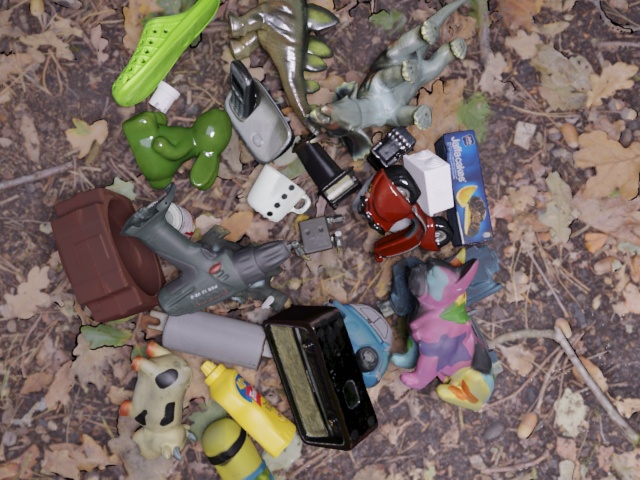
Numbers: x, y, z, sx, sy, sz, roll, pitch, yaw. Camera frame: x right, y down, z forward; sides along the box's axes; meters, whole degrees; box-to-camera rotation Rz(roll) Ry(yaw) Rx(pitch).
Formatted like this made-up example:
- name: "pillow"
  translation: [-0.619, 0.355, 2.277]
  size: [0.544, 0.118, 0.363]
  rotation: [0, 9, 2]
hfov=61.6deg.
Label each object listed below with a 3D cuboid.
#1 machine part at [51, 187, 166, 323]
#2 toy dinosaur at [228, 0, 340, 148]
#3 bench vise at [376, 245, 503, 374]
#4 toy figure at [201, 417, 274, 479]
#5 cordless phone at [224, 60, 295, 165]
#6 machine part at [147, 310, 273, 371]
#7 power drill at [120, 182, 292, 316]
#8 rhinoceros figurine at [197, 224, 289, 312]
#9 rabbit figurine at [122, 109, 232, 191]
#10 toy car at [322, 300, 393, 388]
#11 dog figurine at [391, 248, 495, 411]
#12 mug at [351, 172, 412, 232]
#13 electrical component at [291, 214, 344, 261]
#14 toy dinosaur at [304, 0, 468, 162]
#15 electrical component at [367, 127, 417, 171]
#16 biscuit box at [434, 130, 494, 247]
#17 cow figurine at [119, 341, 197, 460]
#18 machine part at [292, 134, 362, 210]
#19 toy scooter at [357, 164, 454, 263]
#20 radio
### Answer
- name: "machine part"
  translation: [-0.337, 0.027, 0.871]
  size: [0.087, 0.201, 0.201]
  rotation: [-22, 87, 1]
- name: "toy dinosaur"
  translation: [-0.068, -0.390, 0.963]
  size: [0.199, 0.105, 0.470]
  rotation: [-10, 96, -6]
- name: "bench vise"
  translation: [0.226, 0.125, 0.919]
  size: [0.224, 0.129, 0.240]
  rotation: [-26, 82, -1]
- name: "toy figure"
  translation: [-0.131, 0.383, 0.901]
  size: [0.082, 0.089, 0.180]
  rotation: [-26, 84, -10]
- name: "cordless phone"
  translation: [-0.101, -0.218, 0.906]
  size: [0.089, 0.184, 0.146]
  rotation: [-32, 86, -8]
- name: "machine part"
  translation: [-0.178, 0.168, 0.925]
  size: [0.243, 0.079, 0.079]
  rotation: [15, 85, -1]
- name: "power drill"
  translation: [-0.189, 0.009, 0.848]
  size: [0.232, 0.086, 0.207]
  rotation: [-33, 121, 13]
- name: "rhinoceros figurine"
  translation: [-0.136, 0.052, 0.937]
  size: [0.190, 0.073, 0.112]
  rotation: [32, 84, 2]
- name: "rabbit figurine"
  translation: [-0.230, -0.163, 0.929]
  size: [0.170, 0.121, 0.159]
  rotation: [-18, 93, 0]
- name: "toy car"
  translation: [0.068, 0.167, 0.927]
  size: [0.103, 0.109, 0.162]
  rotation: [-30, 74, -26]
- name: "dog figurine"
  translation: [0.204, 0.126, 0.813]
  size: [0.192, 0.108, 0.219]
  rotation: [20, 103, -2]
- name: "mug"
  translation: [0.127, -0.066, 0.942]
  size: [0.107, 0.109, 0.081]
  rotation: [34, 48, -10]
- name: "electrical component"
  translation: [-0.003, -0.003, 0.959]
  size: [0.102, 0.045, 0.078]
  rotation: [-7, 87, -2]
- name: "toy dinosaur"
  translation: [0.128, -0.280, 0.937]
  size: [0.131, 0.192, 0.405]
  rotation: [55, 53, -27]
- name: "electrical component"
  translation: [0.142, -0.174, 0.964]
  size: [0.119, 0.075, 0.048]
  rotation: [-41, 86, -7]
- name: "biscuit box"
  translation: [0.257, -0.092, 0.963]
  size: [0.059, 0.063, 0.202]
  rotation: [-9, 86, -3]
- name: "cow figurine"
  translation: [-0.263, 0.281, 0.899]
  size: [0.127, 0.085, 0.194]
  rotation: [21, 107, 8]
- name: "machine part"
  translation: [0.009, -0.129, 0.975]
  size: [0.084, 0.039, 0.139]
  rotation: [-41, 89, 4]
- name: "toy scooter"
  translation: [0.122, -0.029, 0.881]
  size: [0.135, 0.075, 0.183]
  rotation: [-34, 118, 19]
- name: "radio"
  translation: [0.001, 0.222, 0.877]
  size: [0.073, 0.131, 0.229]
  rotation: [-25, 99, -41]
